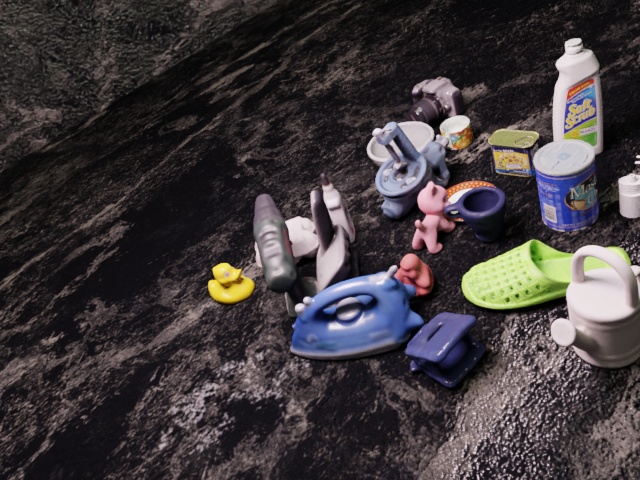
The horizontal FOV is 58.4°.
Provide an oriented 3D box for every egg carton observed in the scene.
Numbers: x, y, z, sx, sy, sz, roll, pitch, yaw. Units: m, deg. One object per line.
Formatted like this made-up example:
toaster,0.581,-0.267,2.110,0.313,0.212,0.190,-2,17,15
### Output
egg carton,-0.075,0.011,1.290,0.150,0.070,0.107,-21,37,6

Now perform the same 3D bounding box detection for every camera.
camera,0.286,-0.364,1.515,0.137,0.101,0.142,-37,38,-15

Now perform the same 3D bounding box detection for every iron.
iron,0.045,0.127,1.018,0.258,0.142,0.118,-18,37,10

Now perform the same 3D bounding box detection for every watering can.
watering can,0.401,0.092,0.813,0.100,0.194,0.173,9,48,37

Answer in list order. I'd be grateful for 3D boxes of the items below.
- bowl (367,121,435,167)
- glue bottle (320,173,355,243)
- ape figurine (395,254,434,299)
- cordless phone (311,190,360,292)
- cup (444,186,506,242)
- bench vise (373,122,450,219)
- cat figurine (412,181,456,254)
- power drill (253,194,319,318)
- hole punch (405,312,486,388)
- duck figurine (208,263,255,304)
bowl,0.203,-0.215,1.403,0.167,0.075,0.167,-16,38,13
glue bottle,0.034,-0.074,1.244,0.037,0.173,0.078,-18,37,9
ape figurine,0.173,0.063,1.065,0.076,0.092,0.077,-36,38,-15
cordless phone,0.011,0.004,1.152,0.094,0.185,0.147,-19,37,9
cup,0.307,-0.041,1.113,0.117,0.095,0.091,-10,39,19
bench vise,0.187,-0.182,1.248,0.121,0.220,0.208,9,48,37
cat figurine,0.224,-0.056,1.160,0.067,0.118,0.128,8,48,36
power drill,-0.070,0.044,1.130,0.075,0.209,0.229,-22,37,4
hole punch,0.196,0.167,0.926,0.109,0.091,0.100,-42,40,-21
duck figurine,-0.205,0.088,1.256,0.104,0.086,0.077,-7,40,23
